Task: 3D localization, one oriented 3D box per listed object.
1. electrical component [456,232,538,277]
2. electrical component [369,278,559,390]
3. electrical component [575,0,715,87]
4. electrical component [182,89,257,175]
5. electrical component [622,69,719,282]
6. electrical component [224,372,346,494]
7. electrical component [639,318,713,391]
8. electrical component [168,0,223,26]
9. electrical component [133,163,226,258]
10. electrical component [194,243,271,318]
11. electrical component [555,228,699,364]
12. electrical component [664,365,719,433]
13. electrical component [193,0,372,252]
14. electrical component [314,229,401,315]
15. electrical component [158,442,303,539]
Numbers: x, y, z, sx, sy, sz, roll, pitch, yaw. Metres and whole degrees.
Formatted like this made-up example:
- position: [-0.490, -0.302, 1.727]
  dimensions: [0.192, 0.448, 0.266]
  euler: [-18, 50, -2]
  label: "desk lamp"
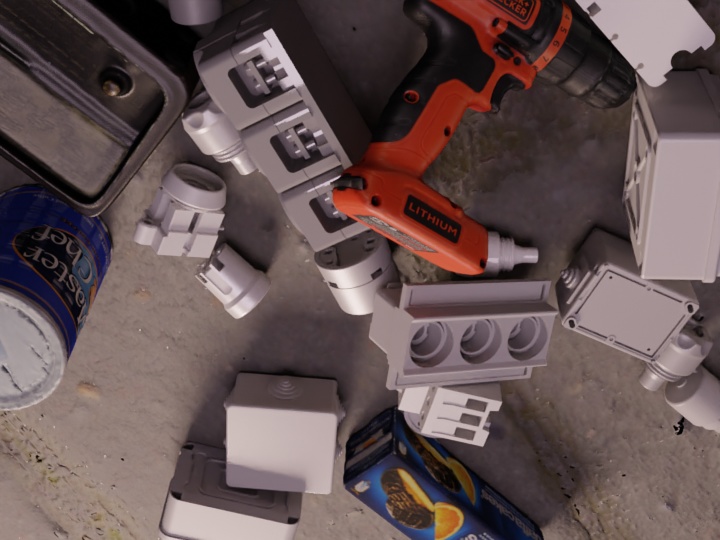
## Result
- position: [0.101, -0.012, 0.797]
  dimensions: [0.061, 0.035, 0.035]
  euler: [1, 122, -1]
  label: "electrical component"
- position: [0.073, 0.040, 0.783]
  dimensions: [0.121, 0.063, 0.078]
  euler: [-1, 111, -27]
  label: "electrical component"
- position: [0.174, -0.170, 0.680]
  dimensions: [0.050, 0.055, 0.089]
  euler: [-39, 112, 22]
  label: "electrical component"
- position: [-0.093, -0.095, 0.747]
  dimensions: [0.043, 0.043, 0.062]
  euler: [-25, 122, 17]
  label: "electrical component"
- position: [0.212, -0.064, 0.716]
  dimensions: [0.056, 0.108, 0.108]
  euler: [1, 122, 5]
  label: "electrical component"
- position: [-0.063, 0.133, 0.887]
  dimensions: [0.100, 0.048, 0.099]
  euler: [5, 122, 0]
  label: "electrical component"
- position: [0.241, 0.067, 0.836]
  dimensions: [0.043, 0.043, 0.062]
  euler: [22, 122, -11]
  label: "electrical component"
- position: [-0.109, -0.191, 0.689]
  dimensions: [0.044, 0.044, 0.065]
  euler: [-2, 127, 3]
  label: "electrical component"
- position: [-0.125, -0.043, 0.776]
  dimensions: [0.066, 0.048, 0.055]
  euler: [4, 122, -41]
  label: "electrical component"
- position: [-0.097, 0.007, 0.815]
  dimensions: [0.040, 0.040, 0.046]
  euler: [-39, 107, 23]
  label: "electrical component"
- position: [0.189, 0.014, 0.794]
  dimensions: [0.096, 0.061, 0.061]
  euler: [23, 120, -11]
  label: "electrical component"
- position: [0.280, 0.108, 0.862]
  dimensions: [0.078, 0.040, 0.040]
  euler: [38, 116, -19]
  label: "electrical component"
- position: [-0.043, -0.098, 0.715]
  dimensions: [0.062, 0.089, 0.150]
  euler: [-23, 119, 16]
  label: "electrical component"
- position: [0.000, 0.000, 0.797]
  dimensions: [0.055, 0.055, 0.047]
  euler: [-16, 124, 12]
  label: "electrical component"
- position: [-0.109, 0.202, 0.915]
  dimensions: [0.113, 0.078, 0.057]
  euler: [14, 119, -6]
  label: "electrical component"
